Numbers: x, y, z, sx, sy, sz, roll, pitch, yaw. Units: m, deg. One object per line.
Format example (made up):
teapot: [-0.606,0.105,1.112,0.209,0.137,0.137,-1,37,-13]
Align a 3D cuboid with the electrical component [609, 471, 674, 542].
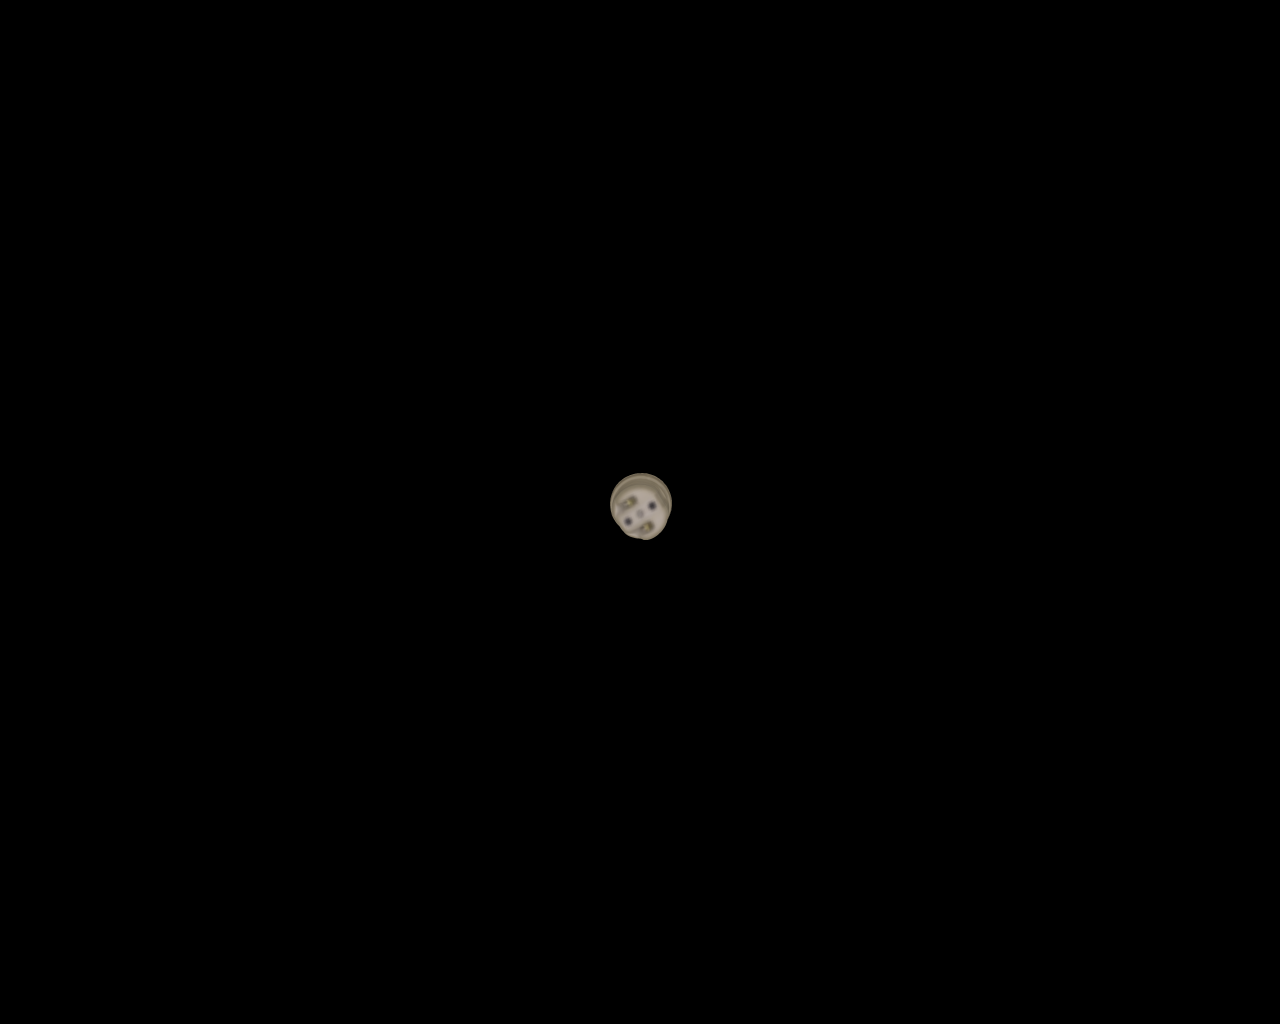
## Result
electrical component: [0.001,-0.003,0.650,0.040,0.040,0.046,0,9,0]
